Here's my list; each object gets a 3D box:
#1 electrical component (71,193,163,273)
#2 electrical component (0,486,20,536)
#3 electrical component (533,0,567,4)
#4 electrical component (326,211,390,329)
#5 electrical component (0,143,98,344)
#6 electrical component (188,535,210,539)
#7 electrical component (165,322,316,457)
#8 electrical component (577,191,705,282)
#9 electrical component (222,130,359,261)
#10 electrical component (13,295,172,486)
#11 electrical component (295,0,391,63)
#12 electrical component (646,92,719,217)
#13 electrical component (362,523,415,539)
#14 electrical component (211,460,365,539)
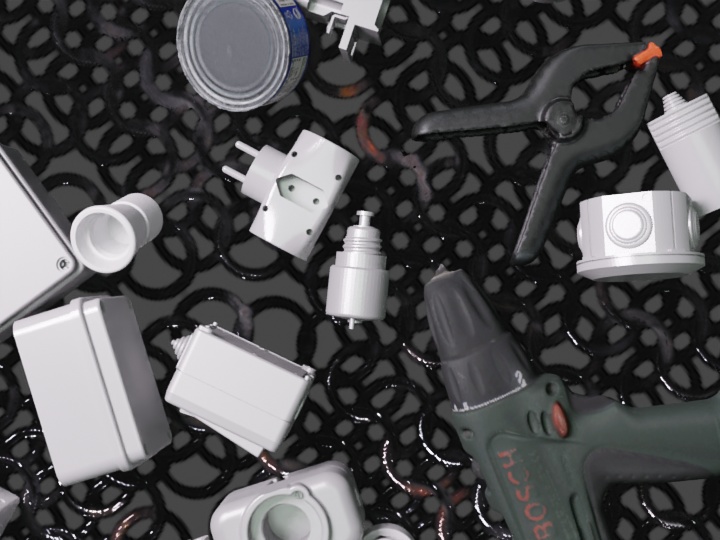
[{"bbox_3d":[-0.157,-0.028,0.711,0.044,0.065,0.044,3,107,11],"label":"electrical component"},{"bbox_3d":[-0.271,0.138,0.722,0.083,0.047,0.075,29,92,1],"label":"electrical component"},{"bbox_3d":[0.129,-0.219,0.713,0.080,0.051,0.080,0,89,2],"label":"electrical component"},{"bbox_3d":[0.000,0.000,0.719,0.040,0.040,0.078,6,90,2],"label":"electrical component"},{"bbox_3d":[-0.251,-0.013,0.719,0.109,0.056,0.108,-36,89,1],"label":"electrical component"},{"bbox_3d":[-0.129,0.218,0.713,0.078,0.058,0.057,-20,86,1],"label":"electrical component"},{"bbox_3d":[-0.085,0.076,0.710,0.096,0.062,0.061,25,90,2],"label":"electrical component"},{"bbox_3d":[0.180,-0.020,0.696,0.080,0.080,0.051,-3,84,2],"label":"electrical component"},{"bbox_3d":[-0.053,-0.058,0.720,0.079,0.043,0.077,28,91,2],"label":"electrical component"},{"bbox_3d":[-0.173,0.076,0.705,0.057,0.078,0.113,-17,89,4],"label":"electrical component"},{"bbox_3d":[-0.009,-0.185,0.722,0.064,0.042,0.081,18,89,5],"label":"electrical component"},{"bbox_3d":[0.223,-0.080,0.712,0.043,0.043,0.081,-27,89,1],"label":"electrical component"},{"bbox_3d":[0.017,0.194,0.709,0.045,0.055,0.045,0,89,2],"label":"electrical component"},{"bbox_3d":[-0.047,0.166,0.709,0.095,0.059,0.053,-18,89,1],"label":"electrical component"}]
